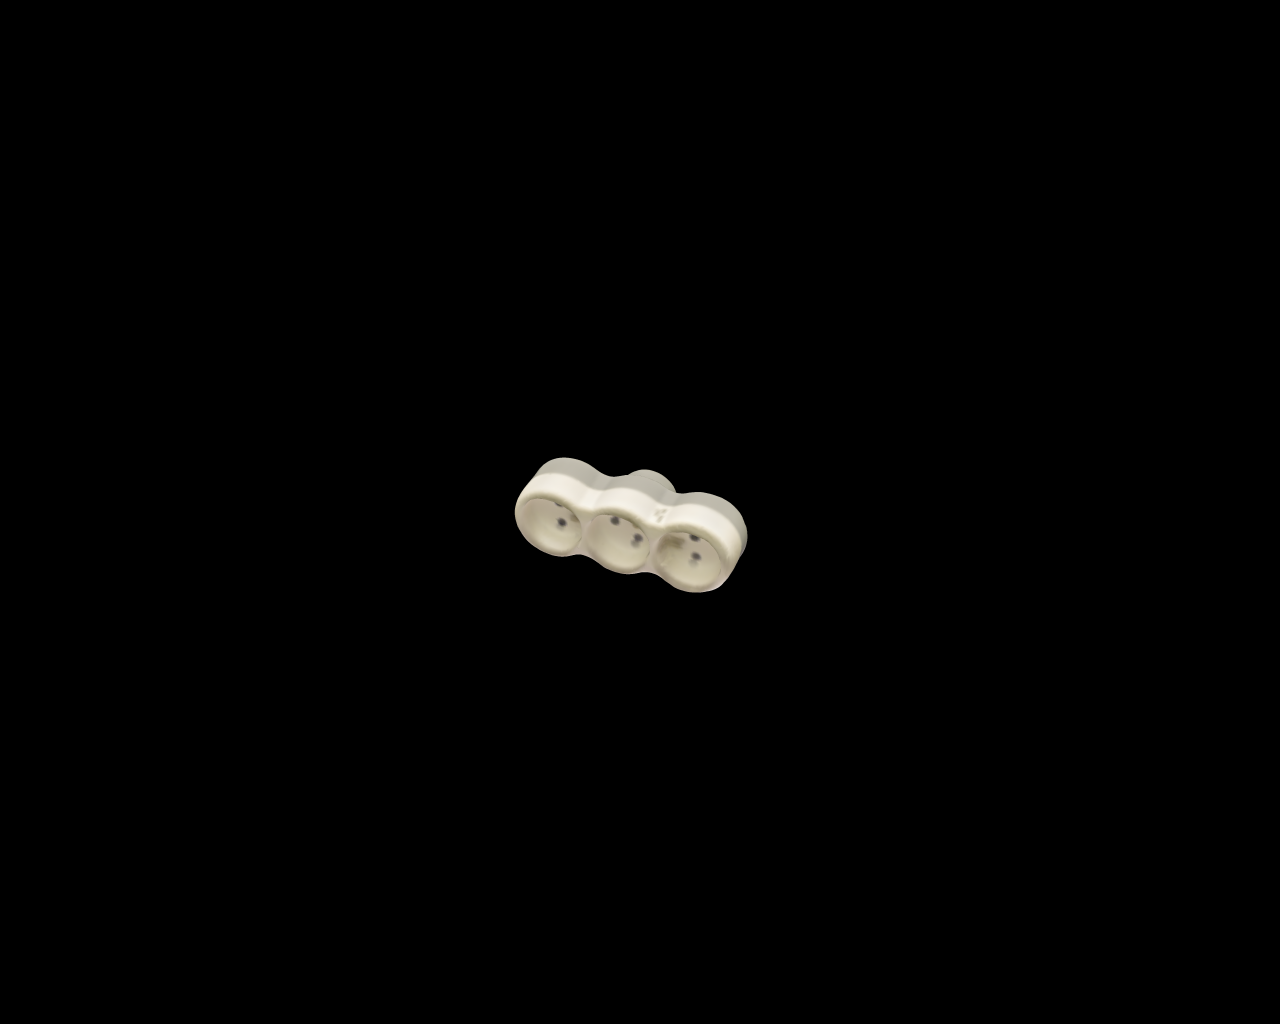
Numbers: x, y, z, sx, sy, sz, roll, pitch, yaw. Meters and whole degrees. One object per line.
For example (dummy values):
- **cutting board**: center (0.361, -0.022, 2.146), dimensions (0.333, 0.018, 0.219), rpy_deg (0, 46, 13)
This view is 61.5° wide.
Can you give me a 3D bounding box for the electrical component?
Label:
- **electrical component**: center (0.001, -0.003, 0.650), dimensions (0.138, 0.052, 0.074), rpy_deg (14, 40, 17)
